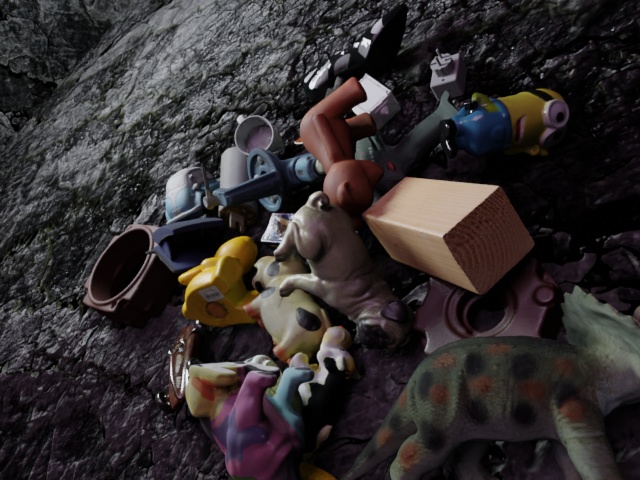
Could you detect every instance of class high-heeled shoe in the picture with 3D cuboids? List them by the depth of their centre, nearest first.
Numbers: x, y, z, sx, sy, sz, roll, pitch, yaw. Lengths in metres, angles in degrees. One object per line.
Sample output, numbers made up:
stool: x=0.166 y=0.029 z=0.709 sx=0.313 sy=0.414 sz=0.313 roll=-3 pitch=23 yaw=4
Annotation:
high-heeled shoe: x=0.065 y=-0.378 z=1.084 sx=0.145 sy=0.086 sz=0.248 roll=45 pitch=106 yaw=34

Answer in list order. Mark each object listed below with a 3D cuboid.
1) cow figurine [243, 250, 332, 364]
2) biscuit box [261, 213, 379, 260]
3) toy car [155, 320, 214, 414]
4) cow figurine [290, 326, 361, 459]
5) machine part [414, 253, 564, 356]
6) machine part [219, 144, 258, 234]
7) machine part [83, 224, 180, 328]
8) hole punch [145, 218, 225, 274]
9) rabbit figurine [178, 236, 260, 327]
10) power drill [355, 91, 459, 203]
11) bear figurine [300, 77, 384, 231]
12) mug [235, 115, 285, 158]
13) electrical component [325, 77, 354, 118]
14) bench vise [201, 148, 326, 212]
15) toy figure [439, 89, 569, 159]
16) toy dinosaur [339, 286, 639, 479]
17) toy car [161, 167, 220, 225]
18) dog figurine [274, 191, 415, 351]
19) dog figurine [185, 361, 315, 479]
cow figurine: x=-0.047 y=0.090 z=0.823 sx=0.127 sy=0.085 sz=0.195 roll=-37 pitch=48 yaw=-5
biscuit box: x=-0.002 y=-0.003 z=0.879 sx=0.203 sy=0.062 sz=0.059 roll=3 pitch=62 yaw=41
toy car: x=-0.219 y=0.195 z=0.864 sx=0.089 sy=0.053 sz=0.202 roll=-44 pitch=17 yaw=8
cow figurine: x=0.001 y=0.199 z=0.716 sx=0.098 sy=0.068 sz=0.167 roll=35 pitch=88 yaw=41
machine part: x=0.201 y=0.091 z=0.650 sx=0.179 sy=0.056 sz=0.179 roll=-22 pitch=47 yaw=26
machine part: x=-0.162 y=-0.106 z=1.078 sx=0.079 sy=0.079 sz=0.243 roll=-27 pitch=45 yaw=20
machine part: x=-0.385 y=0.069 z=1.115 sx=0.202 sy=0.087 sz=0.201 roll=7 pitch=63 yaw=40
hole punch: x=-0.248 y=-0.004 z=1.014 sx=0.142 sy=0.092 sz=0.116 roll=-17 pitch=32 yaw=-36
rabbit figurine: x=-0.162 y=0.068 z=0.939 sx=0.162 sy=0.121 sz=0.173 roll=-27 pitch=30 yaw=33
power drill: x=0.154 y=-0.124 z=0.846 sx=0.207 sy=0.086 sz=0.232 roll=-40 pitch=40 yaw=18
bear figurine: x=0.048 y=-0.123 z=0.795 sx=0.132 sy=0.120 sz=0.196 roll=-29 pitch=55 yaw=2
mug: x=-0.121 y=-0.200 z=1.082 sx=0.110 sy=0.107 sz=0.081 roll=43 pitch=94 yaw=19
electrical component: x=0.040 y=-0.268 z=1.056 sx=0.063 sy=0.021 sz=0.094 roll=31 pitch=117 yaw=21
bench vise: x=-0.085 y=-0.101 z=0.946 sx=0.240 sy=0.128 sz=0.224 roll=-23 pitch=24 yaw=-29
toy figure: x=0.255 y=-0.164 z=0.745 sx=0.180 sy=0.082 sz=0.089 roll=-10 pitch=58 yaw=-1
toy dinosaur: x=0.175 y=0.158 z=0.532 sx=0.405 sy=0.131 sz=0.192 roll=-12 pitch=70 yaw=23
toy car: x=-0.255 y=-0.097 z=1.094 sx=0.109 sy=0.102 sz=0.162 roll=-20 pitch=13 yaw=29
dog figurine: x=0.050 y=0.041 z=0.704 sx=0.191 sy=0.172 sz=0.121 roll=26 pitch=50 yaw=30
dog figurine: x=-0.083 y=0.261 z=0.644 sx=0.192 sy=0.108 sz=0.219 roll=-4 pitch=78 yaw=31
